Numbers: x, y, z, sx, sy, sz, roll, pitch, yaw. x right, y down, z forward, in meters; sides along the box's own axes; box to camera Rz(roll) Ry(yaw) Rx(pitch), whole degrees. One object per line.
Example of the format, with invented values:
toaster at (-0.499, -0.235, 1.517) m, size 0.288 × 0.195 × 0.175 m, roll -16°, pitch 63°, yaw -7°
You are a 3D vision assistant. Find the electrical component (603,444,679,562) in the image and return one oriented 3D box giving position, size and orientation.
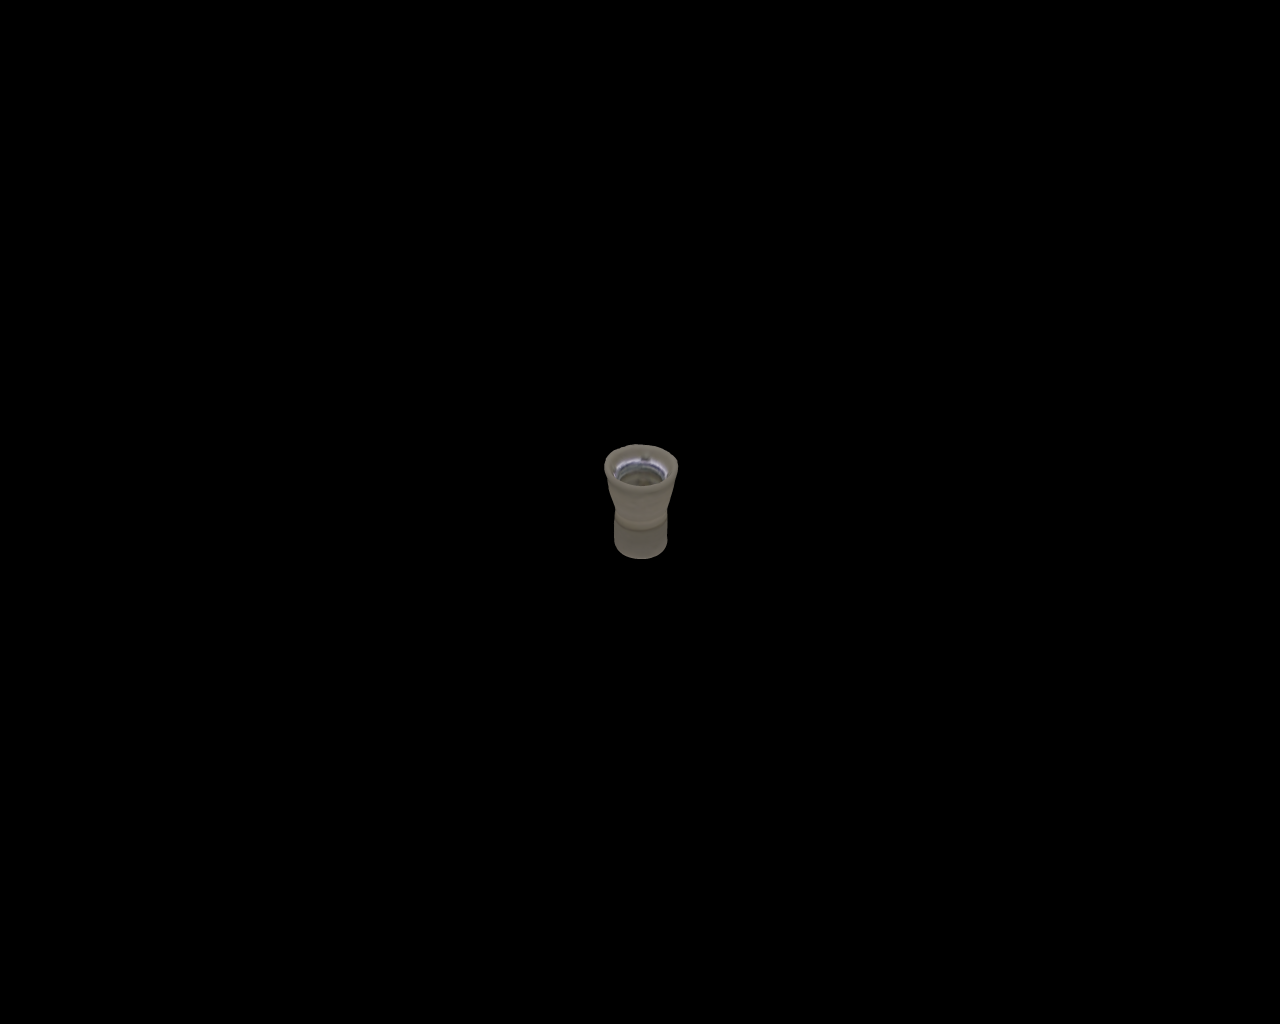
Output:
electrical component at (0.001, -0.003, 0.650) m, size 0.044 × 0.065 × 0.044 m, roll 0°, pitch 37°, yaw 0°
